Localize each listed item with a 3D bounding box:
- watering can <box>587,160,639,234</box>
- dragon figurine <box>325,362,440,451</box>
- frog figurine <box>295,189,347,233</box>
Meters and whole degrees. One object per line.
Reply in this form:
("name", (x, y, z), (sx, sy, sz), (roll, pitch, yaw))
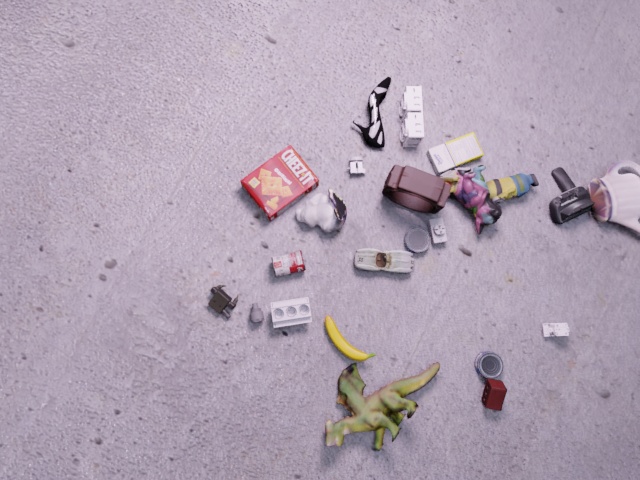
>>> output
("watering can", (1.042, -0.104, 1.748), (0.224, 0.103, 0.351), (-7, 77, -3))
("dragon figurine", (0.167, 0.480, 1.592), (0.244, 0.120, 0.415), (36, 70, 13))
("frog figurine", (0.005, -0.086, 1.717), (0.158, 0.124, 0.137), (-25, 89, 29))
